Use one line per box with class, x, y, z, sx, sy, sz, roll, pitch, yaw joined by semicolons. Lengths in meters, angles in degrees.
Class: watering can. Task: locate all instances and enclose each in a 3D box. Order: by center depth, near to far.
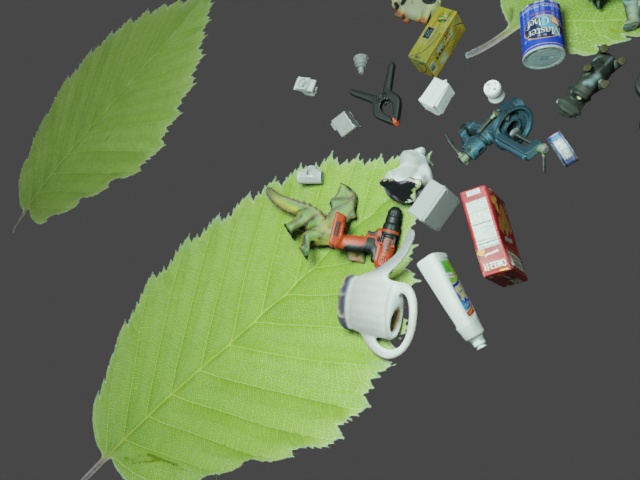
watering can;0.157;0.137;1.369;0.224;0.104;0.346;6;95;33

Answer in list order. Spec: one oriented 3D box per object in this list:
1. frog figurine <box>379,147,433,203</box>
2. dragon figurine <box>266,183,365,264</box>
frog figurine;0.250;-0.183;1.448;0.136;0.121;0.163;-15;32;37
dragon figurine;0.005;-0.079;1.573;0.243;0.120;0.417;-32;61;0
